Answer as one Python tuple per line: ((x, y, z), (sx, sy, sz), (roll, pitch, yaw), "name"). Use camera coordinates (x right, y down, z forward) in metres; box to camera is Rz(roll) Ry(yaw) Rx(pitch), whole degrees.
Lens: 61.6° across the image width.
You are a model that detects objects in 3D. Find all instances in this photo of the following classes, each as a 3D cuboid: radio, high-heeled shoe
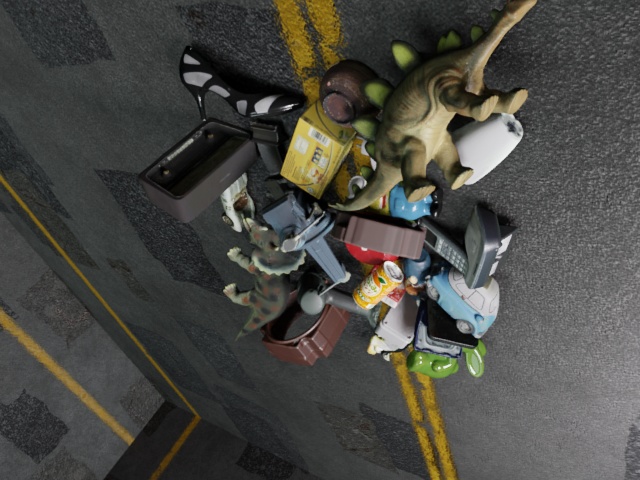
((-0.245, -0.148, 1.097), (0.131, 0.229, 0.073), (27, 145, 23), "radio")
((-0.148, -0.297, 0.994), (0.249, 0.086, 0.145), (-1, 103, 20), "high-heeled shoe")

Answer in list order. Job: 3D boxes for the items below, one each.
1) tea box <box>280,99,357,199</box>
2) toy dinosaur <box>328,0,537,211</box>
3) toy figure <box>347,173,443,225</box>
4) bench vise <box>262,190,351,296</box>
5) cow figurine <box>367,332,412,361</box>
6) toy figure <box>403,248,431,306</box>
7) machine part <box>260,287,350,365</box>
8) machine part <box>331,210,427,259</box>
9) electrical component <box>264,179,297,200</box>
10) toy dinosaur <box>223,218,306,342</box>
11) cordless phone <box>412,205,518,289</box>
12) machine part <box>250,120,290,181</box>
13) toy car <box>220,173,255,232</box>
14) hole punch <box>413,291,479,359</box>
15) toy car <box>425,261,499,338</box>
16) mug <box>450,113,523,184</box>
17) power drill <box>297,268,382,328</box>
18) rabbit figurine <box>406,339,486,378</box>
((-0.003, -0.164, 0.998), (0.098, 0.068, 0.169), (35, 148, 2), "tea box")
((0.135, -0.156, 0.779), (0.199, 0.105, 0.471), (61, 138, 26), "toy dinosaur")
((0.133, -0.076, 0.972), (0.180, 0.082, 0.089), (9, 171, 25), "toy figure")
((-0.011, 0.002, 1.087), (0.129, 0.224, 0.240), (-33, 109, 8), "bench vise")
((0.180, 0.254, 1.356), (0.098, 0.068, 0.167), (27, 147, 4), "cow figurine")
((0.202, 0.076, 1.112), (0.058, 0.064, 0.154), (46, 159, 35), "toy figure")
((-0.041, 0.209, 1.374), (0.202, 0.201, 0.087), (1, 137, 42), "machine part")
((0.108, -0.013, 0.977), (0.180, 0.179, 0.056), (17, 98, 28), "machine part")
((-0.093, -0.115, 1.184), (0.094, 0.021, 0.063), (-1, 132, 44), "electrical component")
((-0.132, 0.112, 1.322), (0.192, 0.131, 0.404), (25, 123, 37), "toy dinosaur")
((0.244, -0.014, 0.961), (0.184, 0.089, 0.146), (41, 152, 30), "cordless phone")
((-0.096, -0.179, 1.093), (0.084, 0.039, 0.138), (12, 139, 25), "machine part")
((-0.198, -0.103, 1.248), (0.056, 0.073, 0.201), (25, 146, 23), "toy car")
((0.253, 0.176, 1.095), (0.142, 0.116, 0.092), (13, 143, -4), "hole punch")
((0.288, 0.098, 1.035), (0.161, 0.109, 0.103), (45, 135, 1), "toy car")
((0.236, -0.152, 0.794), (0.109, 0.081, 0.107), (53, 137, -3), "mug")
((0.046, 0.125, 1.256), (0.207, 0.232, 0.086), (21, 102, 4), "power drill")
((0.294, 0.240, 1.191), (0.159, 0.121, 0.170), (33, 132, -2), "rabbit figurine")
